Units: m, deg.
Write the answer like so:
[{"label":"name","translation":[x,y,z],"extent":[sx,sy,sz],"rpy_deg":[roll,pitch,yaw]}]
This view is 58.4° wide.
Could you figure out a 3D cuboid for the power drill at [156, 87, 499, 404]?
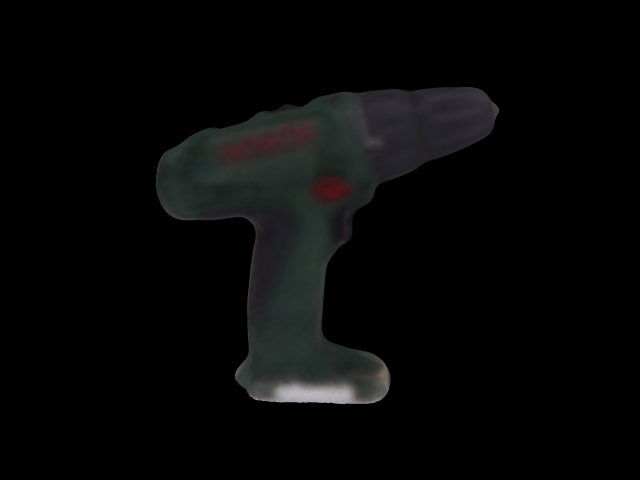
[{"label":"power drill","translation":[0.004,0.001,0.400],"extent":[0.229,0.208,0.075],"rpy_deg":[1,7,5]}]
